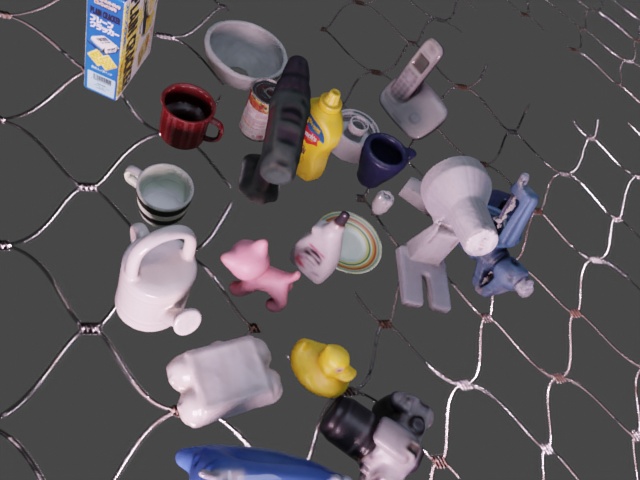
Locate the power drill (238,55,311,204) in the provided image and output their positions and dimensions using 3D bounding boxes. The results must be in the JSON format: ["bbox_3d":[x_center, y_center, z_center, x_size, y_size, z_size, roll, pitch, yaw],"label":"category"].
[{"bbox_3d":[-0.074,-0.168,0.970,0.076,0.208,0.229,13,54,-15],"label":"power drill"}]

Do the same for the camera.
[{"bbox_3d":[0.080,0.270,0.821,0.137,0.100,0.143,35,52,1],"label":"camera"}]

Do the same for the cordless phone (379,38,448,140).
[{"bbox_3d":[0.222,-0.319,1.217,0.094,0.185,0.147,-29,74,-35],"label":"cordless phone"}]

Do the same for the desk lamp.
[{"bbox_3d":[0.225,-0.011,0.998,0.118,0.213,0.203,10,55,-18],"label":"desk lamp"}]

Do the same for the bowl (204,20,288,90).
[{"bbox_3d":[-0.153,-0.355,1.142,0.168,0.074,0.167,12,55,-17],"label":"bowl"}]

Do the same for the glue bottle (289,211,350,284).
[{"bbox_3d":[0.008,0.003,0.917,0.078,0.173,0.037,40,52,5],"label":"glue bottle"}]

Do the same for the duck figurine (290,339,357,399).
[{"bbox_3d":[0.009,0.182,0.856,0.104,0.086,0.078,41,52,5],"label":"duck figurine"}]

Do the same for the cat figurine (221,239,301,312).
[{"bbox_3d":[-0.091,0.044,0.881,0.128,0.117,0.067,21,53,-10],"label":"cat figurine"}]

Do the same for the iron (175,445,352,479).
[{"bbox_3d":[-0.047,0.307,0.713,0.259,0.141,0.118,9,56,-19],"label":"iron"}]

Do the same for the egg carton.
[{"bbox_3d":[-0.131,0.194,0.796,0.151,0.069,0.107,-11,64,-30],"label":"egg carton"}]

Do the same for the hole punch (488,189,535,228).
[{"bbox_3d":[0.368,-0.053,1.168,0.101,0.091,0.109,40,52,5],"label":"hole punch"}]

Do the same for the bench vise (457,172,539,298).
[{"bbox_3d":[0.348,-0.009,1.048,0.122,0.219,0.207,-31,75,-36],"label":"bench vise"}]

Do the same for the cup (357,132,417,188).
[{"bbox_3d":[0.123,-0.148,1.117,0.118,0.095,0.091,-7,62,-27],"label":"cup"}]

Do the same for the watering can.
[{"bbox_3d":[-0.213,0.047,0.775,0.173,0.194,0.101,41,52,5],"label":"watering can"}]
